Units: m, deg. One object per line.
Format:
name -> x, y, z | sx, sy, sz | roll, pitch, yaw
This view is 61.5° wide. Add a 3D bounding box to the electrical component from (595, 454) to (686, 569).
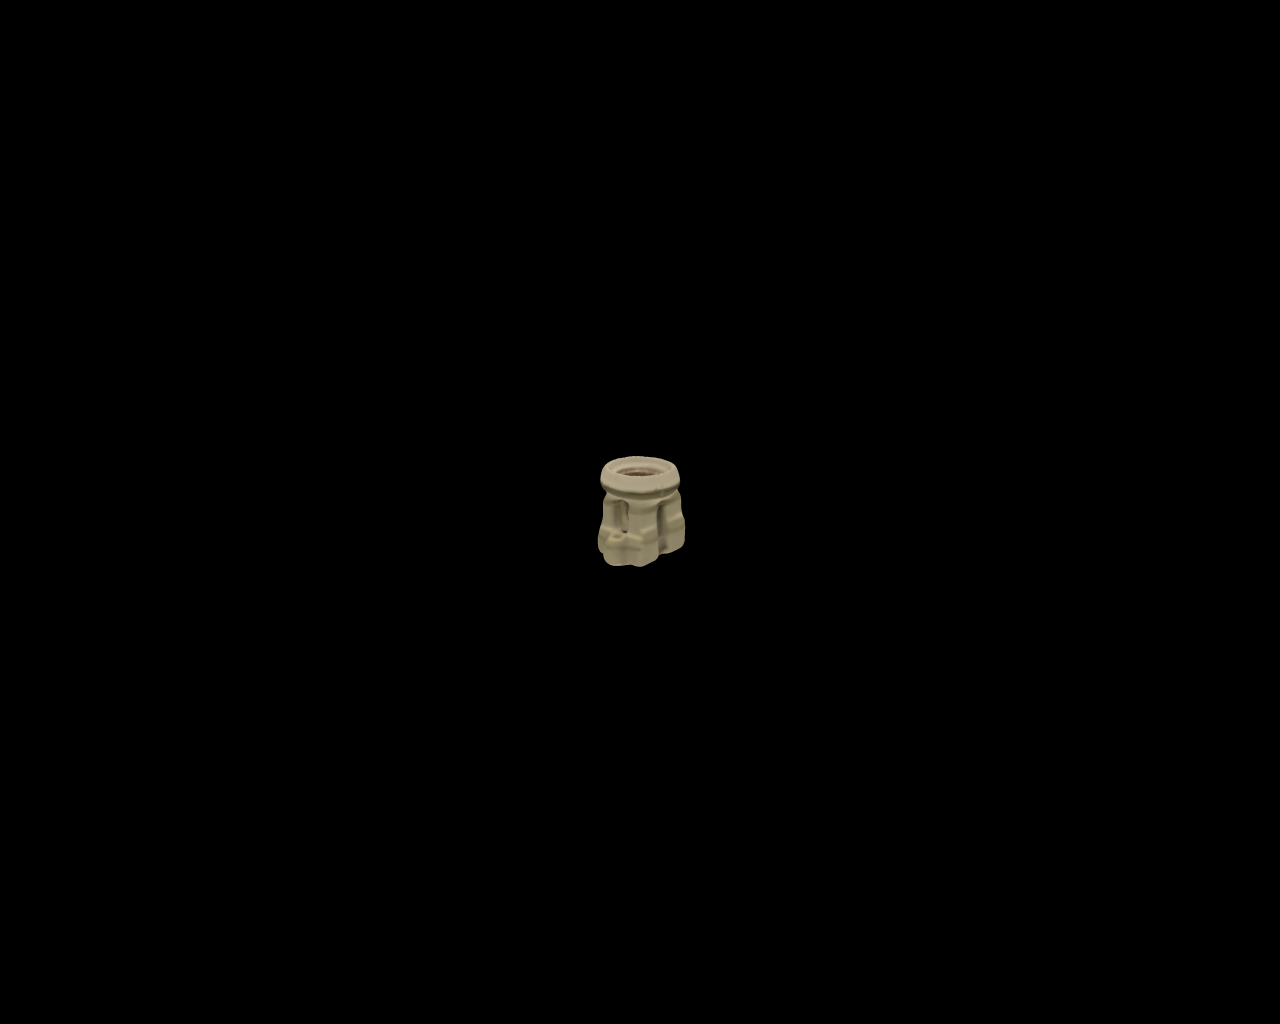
electrical component -> 0.001, -0.003, 0.650 | 0.048, 0.055, 0.066 | 17, 28, 37
